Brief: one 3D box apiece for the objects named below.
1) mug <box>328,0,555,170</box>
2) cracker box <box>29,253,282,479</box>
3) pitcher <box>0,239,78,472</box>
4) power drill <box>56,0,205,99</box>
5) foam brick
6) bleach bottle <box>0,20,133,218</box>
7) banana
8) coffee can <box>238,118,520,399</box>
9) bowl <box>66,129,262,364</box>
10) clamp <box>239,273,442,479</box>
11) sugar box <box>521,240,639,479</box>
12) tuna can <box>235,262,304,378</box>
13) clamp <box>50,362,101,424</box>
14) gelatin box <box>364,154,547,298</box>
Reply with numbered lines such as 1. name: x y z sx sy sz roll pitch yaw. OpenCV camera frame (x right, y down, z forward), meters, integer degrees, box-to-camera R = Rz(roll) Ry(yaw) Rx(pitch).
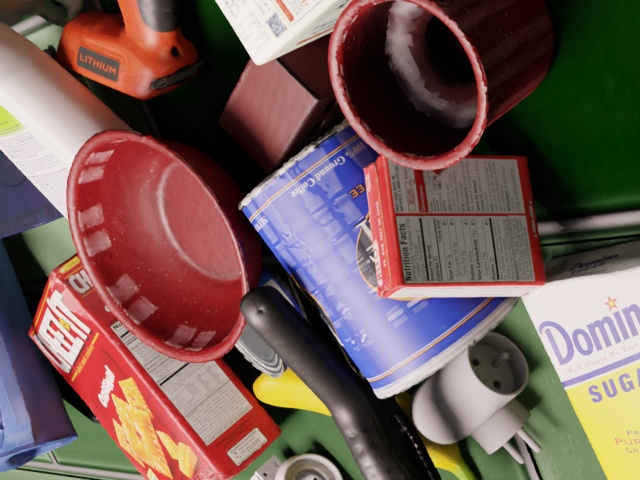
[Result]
1. mug: 0.066 -0.103 0.531 0.093 0.081 0.117 29 134 27
2. cracker box: -0.146 0.118 0.888 0.214 0.072 0.164 49 149 4
3. pitcher: -0.316 0.091 0.969 0.149 0.144 0.243 -23 80 17
4. power drill: -0.142 -0.196 0.686 0.185 0.057 0.188 27 134 31
5. foam brick: -0.017 -0.086 0.647 0.051 0.052 0.078 46 140 9
6. bleach bottle: -0.194 -0.088 0.743 0.103 0.068 0.250 -8 132 47
7. banana: 0.022 0.123 0.769 0.198 0.037 0.069 20 129 34
8. coffee can: 0.034 0.006 0.624 0.140 0.102 0.103 54 140 1
9. bowl: -0.091 -0.003 0.691 0.162 0.055 0.162 21 126 32
10. clamp: 0.026 0.099 0.679 0.036 0.164 0.210 -33 97 12
11. sugar box: 0.186 0.088 0.579 0.094 0.048 0.176 -17 105 49
12. tuna can: -0.043 0.055 0.771 0.086 0.033 0.086 42 154 25
13. clamp: -0.269 0.110 1.045 0.172 0.039 0.120 7 109 40
14. gelatin box: 0.071 -0.007 0.566 0.030 0.089 0.073 137 129 -65
